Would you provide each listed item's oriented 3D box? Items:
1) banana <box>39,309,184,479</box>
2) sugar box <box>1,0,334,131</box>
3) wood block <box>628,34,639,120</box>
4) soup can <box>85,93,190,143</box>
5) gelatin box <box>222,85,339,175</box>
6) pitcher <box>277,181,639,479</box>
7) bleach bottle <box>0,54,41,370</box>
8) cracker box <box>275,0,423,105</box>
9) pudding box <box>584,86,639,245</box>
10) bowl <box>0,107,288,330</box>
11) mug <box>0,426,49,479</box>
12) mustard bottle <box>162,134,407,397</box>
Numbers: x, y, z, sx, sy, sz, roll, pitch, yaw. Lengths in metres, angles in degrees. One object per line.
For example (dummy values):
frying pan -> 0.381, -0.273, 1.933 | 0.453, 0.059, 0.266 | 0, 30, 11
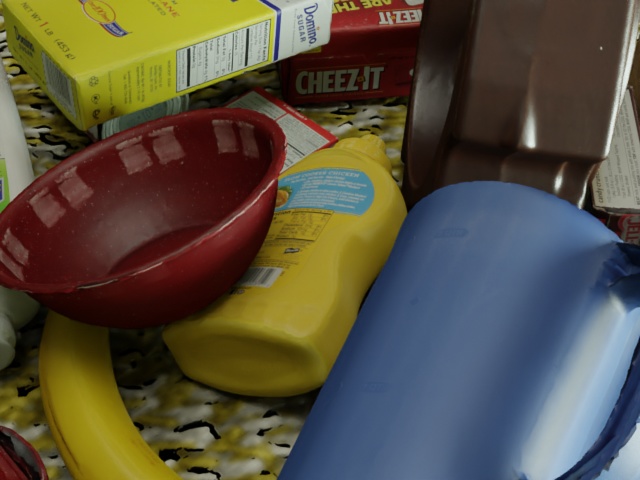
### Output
banana -> -0.100, 0.088, 0.528 | 0.069, 0.037, 0.198 | -9, 45, -39
sugar box -> -0.088, -0.132, 0.641 | 0.176, 0.048, 0.093 | -27, 55, -26
wood block -> 0.223, -0.019, 0.591 | 0.090, 0.091, 0.206 | 5, 45, 3
soup can -> -0.139, -0.104, 0.690 | 0.068, 0.068, 0.102 | -28, 54, -28
gelatin box -> -0.044, -0.052, 0.672 | 0.073, 0.030, 0.089 | 35, 53, 25
pitcher -> 0.058, 0.095, 0.458 | 0.145, 0.149, 0.242 | 23, 51, 12
bleach bottle -> -0.217, -0.028, 0.615 | 0.102, 0.068, 0.251 | -13, 50, -14
cracker box -> 0.039, -0.193, 0.787 | 0.164, 0.072, 0.214 | -6, 47, -7
pudding box -> 0.159, -0.021, 0.611 | 0.039, 0.090, 0.113 | 4, 45, 0
bowl -> -0.085, -0.004, 0.544 | 0.162, 0.055, 0.162 | -15, 32, 9
mug -> -0.170, 0.111, 0.472 | 0.082, 0.093, 0.117 | 41, 19, 25
mustard bottle -> -0.004, 0.001, 0.596 | 0.096, 0.058, 0.191 | -3, 38, 32
